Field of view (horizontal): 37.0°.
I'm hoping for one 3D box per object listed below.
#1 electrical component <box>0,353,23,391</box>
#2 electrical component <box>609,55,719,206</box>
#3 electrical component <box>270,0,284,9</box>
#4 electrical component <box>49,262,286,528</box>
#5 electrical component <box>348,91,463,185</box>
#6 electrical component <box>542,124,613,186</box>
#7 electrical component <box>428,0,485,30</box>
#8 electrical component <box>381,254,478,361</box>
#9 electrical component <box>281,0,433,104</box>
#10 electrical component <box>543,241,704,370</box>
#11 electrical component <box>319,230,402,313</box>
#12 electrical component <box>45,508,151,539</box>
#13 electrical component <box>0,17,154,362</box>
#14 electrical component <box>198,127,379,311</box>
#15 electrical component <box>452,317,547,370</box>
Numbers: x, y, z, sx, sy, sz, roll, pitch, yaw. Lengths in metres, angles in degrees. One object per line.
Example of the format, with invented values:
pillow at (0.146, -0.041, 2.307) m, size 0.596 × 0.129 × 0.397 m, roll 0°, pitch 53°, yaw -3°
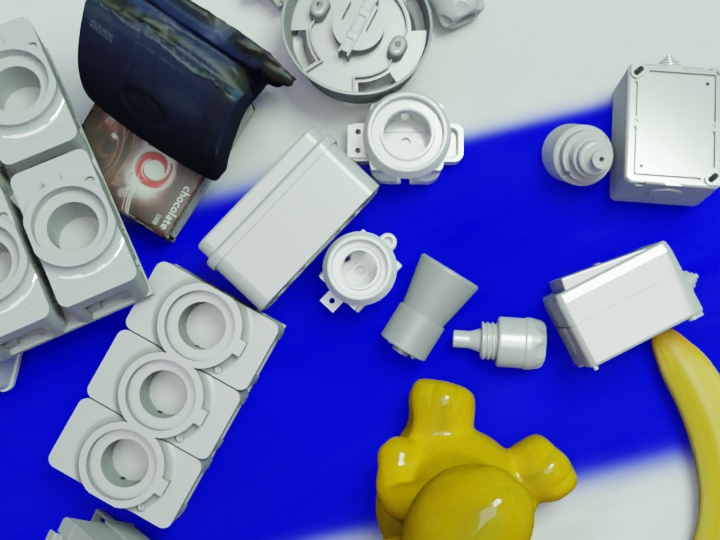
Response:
electrical component at (-0.277, 0.017, 0.718) m, size 0.109 × 0.056 × 0.108 m, roll 14°, pitch 87°, yaw 2°
electrical component at (0.202, -0.094, 0.717) m, size 0.062 × 0.061 × 0.096 m, roll 4°, pitch 79°, yaw 1°
electrical component at (-0.045, -0.214, 0.732) m, size 0.081 × 0.043 × 0.043 m, roll -37°, pitch 87°, yaw -1°
electrical component at (-0.125, 0.080, 0.709) m, size 0.089 × 0.061 × 0.150 m, roll 29°, pitch 88°, yaw 2°
electrical component at (0.031, -0.087, 0.718) m, size 0.078 × 0.057 × 0.058 m, roll 1°, pitch 87°, yaw 1°
electrical component at (0.147, -0.075, 0.708) m, size 0.040 × 0.078 × 0.040 m, roll -1°, pitch 100°, yaw -5°
electrical component at (0.058, -0.197, 0.735) m, size 0.035 × 0.035 × 0.061 m, roll -27°, pitch 84°, yaw -1°
electrical component at (0.044, 0.027, 0.720) m, size 0.044 × 0.044 × 0.065 m, roll 32°, pitch 93°, yaw 2°
electrical component at (-0.001, -0.159, 0.718) m, size 0.099 × 0.064 × 0.099 m, roll 0°, pitch 87°, yaw 1°
electrical component at (0.175, 0.017, 0.708) m, size 0.096 × 0.061 × 0.061 m, roll -27°, pitch 87°, yaw -1°
electrical component at (0.000, 0.000, 0.714) m, size 0.048 × 0.055 × 0.066 m, roll 43°, pitch 88°, yaw 3°
electrical component at (-0.184, 0.225, 0.696) m, size 0.079 × 0.063 × 0.121 m, roll 22°, pitch 87°, yaw 43°
electrical component at (-0.217, -0.052, 0.667) m, size 0.105 × 0.060 × 0.186 m, roll -24°, pitch 78°, yaw -8°
electrical component at (-0.046, -0.033, 0.706) m, size 0.057 × 0.078 × 0.113 m, roll 43°, pitch 89°, yaw 0°
electrical component at (0.093, 0.048, 0.721) m, size 0.061 × 0.035 × 0.035 m, roll 4°, pitch 87°, yaw 3°
